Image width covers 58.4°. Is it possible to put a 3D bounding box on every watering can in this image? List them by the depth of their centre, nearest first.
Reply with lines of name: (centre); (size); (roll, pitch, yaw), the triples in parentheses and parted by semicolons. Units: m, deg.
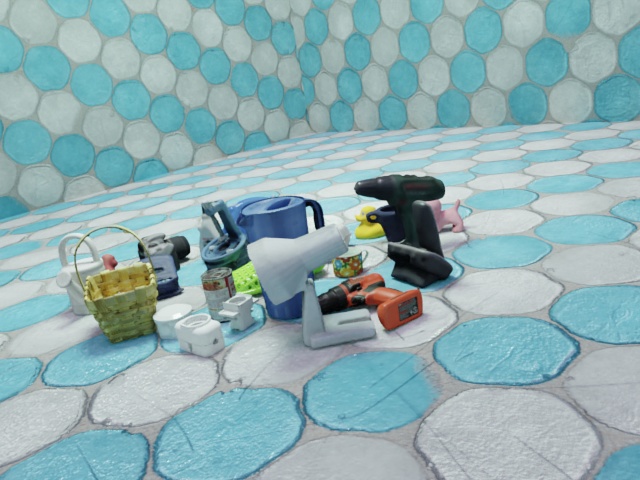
watering can: (-0.575, 0.079, 1.392); (0.101, 0.194, 0.172); (-14, 18, -14)

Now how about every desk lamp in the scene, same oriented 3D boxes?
desk lamp: (-0.016, 0.082, 1.051); (0.203, 0.214, 0.118); (-10, 17, -3)

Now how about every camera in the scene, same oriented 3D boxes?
camera: (-0.438, 0.028, 1.636); (0.137, 0.101, 0.142); (-22, 21, -34)

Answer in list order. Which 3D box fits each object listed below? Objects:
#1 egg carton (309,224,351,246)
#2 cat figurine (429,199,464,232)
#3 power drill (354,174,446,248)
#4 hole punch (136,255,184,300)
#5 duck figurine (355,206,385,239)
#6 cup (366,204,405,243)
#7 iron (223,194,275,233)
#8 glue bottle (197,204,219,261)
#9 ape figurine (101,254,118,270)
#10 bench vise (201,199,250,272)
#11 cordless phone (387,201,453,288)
egg carton: (0.014, 0.005, 1.521); (0.107, 0.069, 0.151); (0, 20, 28)
cat figurine: (0.320, -0.080, 1.546); (0.127, 0.118, 0.067); (-6, 18, 10)
power drill: (0.203, -0.065, 1.409); (0.230, 0.208, 0.075); (-14, 18, -15)
hole punch: (-0.405, 0.094, 1.428); (0.109, 0.091, 0.101); (-15, 18, -17)
duck figurine: (0.145, -0.055, 1.613); (0.104, 0.086, 0.077); (-8, 17, 4)
cup: (0.185, -0.040, 1.531); (0.117, 0.095, 0.091); (-8, 17, 5)
iron: (-0.182, -0.073, 1.751); (0.259, 0.141, 0.118); (-17, 19, -23)
glue bottle: (-0.306, -0.018, 1.592); (0.078, 0.173, 0.037); (-4, 18, 16)
ape figurine: (-0.564, 0.081, 1.549); (0.076, 0.092, 0.077); (-19, 20, -28)
bench vise: (-0.227, -0.012, 1.449); (0.121, 0.220, 0.208); (0, 20, 28)
cordless phone: (0.209, -0.003, 1.248); (0.094, 0.185, 0.147); (-22, 21, -34)
